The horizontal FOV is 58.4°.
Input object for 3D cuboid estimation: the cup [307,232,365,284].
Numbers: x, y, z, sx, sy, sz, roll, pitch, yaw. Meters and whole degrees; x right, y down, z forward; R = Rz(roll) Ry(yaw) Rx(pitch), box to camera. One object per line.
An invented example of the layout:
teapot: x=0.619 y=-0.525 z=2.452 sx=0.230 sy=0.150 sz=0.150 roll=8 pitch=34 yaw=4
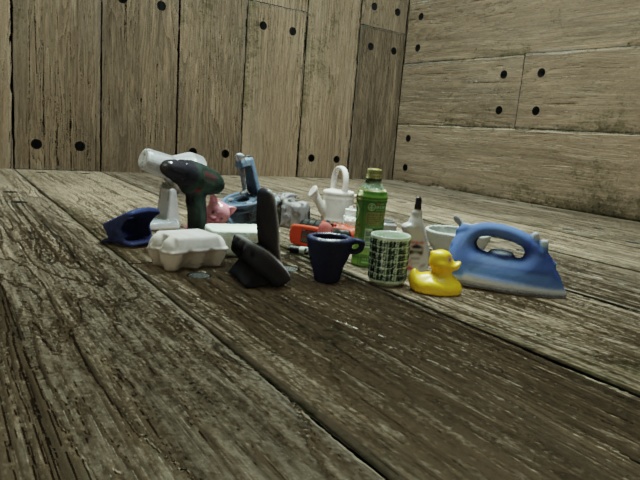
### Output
cup: x=0.029 y=0.038 z=1.133 sx=0.118 sy=0.095 sz=0.091 roll=2 pitch=11 yaw=-15

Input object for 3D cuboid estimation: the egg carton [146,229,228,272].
egg carton: x=-0.271 y=0.018 z=1.174 sx=0.151 sy=0.069 sz=0.107 roll=-6 pitch=15 yaw=-44

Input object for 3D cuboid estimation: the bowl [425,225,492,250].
bowl: x=0.350 y=0.010 z=1.473 sx=0.167 sy=0.075 sz=0.167 roll=5 pitch=11 yaw=-1

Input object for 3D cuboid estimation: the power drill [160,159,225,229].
power drill: x=-0.299 y=-0.085 z=1.335 sx=0.075 sy=0.208 sz=0.230 roll=8 pitch=11 yaw=17

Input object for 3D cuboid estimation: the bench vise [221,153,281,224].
bench vise: x=-0.198 y=-0.133 z=1.603 sx=0.121 sy=0.220 sz=0.208 roll=8 pitch=11 yaw=19

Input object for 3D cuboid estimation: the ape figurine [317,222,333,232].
ape figurine: x=0.012 y=0.005 z=1.309 sx=0.077 sy=0.092 sz=0.076 roll=11 pitch=12 yaw=29

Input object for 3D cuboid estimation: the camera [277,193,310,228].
camera: x=-0.080 y=-0.096 z=1.783 sx=0.142 sy=0.101 sz=0.137 roll=12 pitch=13 yaw=33

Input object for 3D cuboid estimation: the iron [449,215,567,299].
iron: x=0.385 y=0.031 z=1.194 sx=0.257 sy=0.141 sz=0.119 roll=9 pitch=11 yaw=20

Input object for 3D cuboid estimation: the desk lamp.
desk lamp: x=-0.417 y=-0.140 z=1.561 sx=0.204 sy=0.213 sz=0.117 roll=-6 pitch=15 yaw=-44

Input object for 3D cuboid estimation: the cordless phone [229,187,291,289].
cordless phone: x=-0.113 y=-0.011 z=1.086 sx=0.094 sy=0.185 sz=0.147 roll=-2 pitch=12 yaw=-31

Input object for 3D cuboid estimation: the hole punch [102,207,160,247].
hole punch: x=-0.439 y=-0.036 z=1.330 sx=0.100 sy=0.091 sz=0.109 roll=10 pitch=12 yaw=26

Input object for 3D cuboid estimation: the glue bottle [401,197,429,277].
glue bottle: x=0.203 y=-0.008 z=1.237 sx=0.078 sy=0.173 sz=0.037 roll=0 pitch=12 yaw=-22

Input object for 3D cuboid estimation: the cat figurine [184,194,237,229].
cat figurine: x=-0.281 y=-0.060 z=1.455 sx=0.127 sy=0.118 sz=0.067 roll=7 pitch=11 yaw=14

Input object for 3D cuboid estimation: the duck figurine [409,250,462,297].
duck figurine: x=0.228 y=0.061 z=1.121 sx=0.104 sy=0.086 sz=0.077 roll=5 pitch=11 yaw=2

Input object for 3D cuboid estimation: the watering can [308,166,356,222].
watering can: x=0.051 y=-0.135 z=1.794 sx=0.100 sy=0.194 sz=0.173 roll=15 pitch=15 yaw=43
